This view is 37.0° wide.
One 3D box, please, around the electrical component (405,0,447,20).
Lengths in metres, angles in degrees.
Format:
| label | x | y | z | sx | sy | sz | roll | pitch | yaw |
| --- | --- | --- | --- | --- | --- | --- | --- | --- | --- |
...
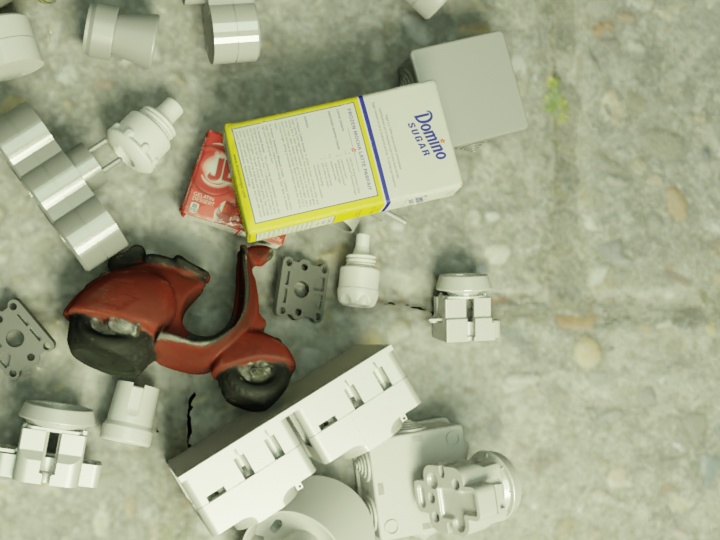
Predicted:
| label | x | y | z | sx | sy | sz | roll | pitch | yaw |
| --- | --- | --- | --- | --- | --- | --- | --- | --- | --- |
| electrical component | 0.076 | -0.293 | 0.939 | 0.074 | 0.052 | 0.138 | 42 | 77 | -8 |

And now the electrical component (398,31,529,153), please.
| label | x | y | z | sx | sy | sz | roll | pitch | yaw |
| --- | --- | --- | --- | --- | --- | --- | --- | --- | --- |
| electrical component | 0.088 | -0.151 | 0.934 | 0.100 | 0.048 | 0.099 | -16 | 90 | -15 |

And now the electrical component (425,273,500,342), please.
| label | x | y | z | sx | sy | sz | roll | pitch | yaw |
| --- | --- | --- | --- | --- | --- | --- | --- | --- | --- |
| electrical component | 0.089 | 0.032 | 0.924 | 0.066 | 0.048 | 0.055 | -2 | 94 | -15 |

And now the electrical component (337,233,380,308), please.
| label | x | y | z | sx | sy | sz | roll | pitch | yaw |
| --- | --- | --- | --- | --- | --- | --- | --- | --- | --- |
| electrical component | 0.000 | 0.000 | 0.908 | 0.035 | 0.035 | 0.061 | 7 | 82 | -14 |

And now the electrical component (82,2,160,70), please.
| label | x | y | z | sx | sy | sz | roll | pitch | yaw |
| --- | --- | --- | --- | --- | --- | --- | --- | --- | --- |
| electrical component | -0.192 | -0.189 | 0.865 | 0.055 | 0.045 | 0.045 | 9 | 84 | -13 |

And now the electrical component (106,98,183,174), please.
| label | x | y | z | sx | sy | sz | roll | pitch | yaw |
| --- | --- | --- | --- | --- | --- | --- | --- | --- | --- |
| electrical component | -0.169 | -0.112 | 0.867 | 0.048 | 0.048 | 0.062 | 43 | 70 | -8 |

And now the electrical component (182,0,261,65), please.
| label | x | y | z | sx | sy | sz | roll | pitch | yaw |
| --- | --- | --- | --- | --- | --- | --- | --- | --- | --- |
| electrical component | -0.128 | -0.237 | 0.882 | 0.074 | 0.052 | 0.138 | -7 | 88 | -15 |

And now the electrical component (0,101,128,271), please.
| label | x | y | z | sx | sy | sz | roll | pitch | yaw |
| --- | --- | --- | --- | --- | --- | --- | --- | --- | --- |
| electrical component | -0.222 | -0.074 | 0.839 | 0.074 | 0.052 | 0.138 | -36 | 88 | -13 |

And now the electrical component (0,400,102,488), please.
| label | x | y | z | sx | sy | sz | roll | pitch | yaw |
| --- | --- | --- | --- | --- | --- | --- | --- | --- | --- |
| electrical component | -0.236 | 0.132 | 0.825 | 0.078 | 0.058 | 0.057 | 10 | 86 | -14 |

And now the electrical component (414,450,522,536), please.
| label | x | y | z | sx | sy | sz | roll | pitch | yaw |
| --- | --- | --- | --- | --- | --- | --- | --- | --- | --- |
| electrical component | 0.090 | 0.175 | 0.850 | 0.057 | 0.078 | 0.058 | -9 | 90 | -35 |

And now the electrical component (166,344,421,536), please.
| label | x | y | z | sx | sy | sz | roll | pitch | yaw |
| --- | --- | --- | --- | --- | --- | --- | --- | --- | --- |
| electrical component | -0.052 | 0.132 | 0.848 | 0.186 | 0.105 | 0.060 | -31 | 94 | -15 |

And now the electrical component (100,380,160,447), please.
| label | x | y | z | sx | sy | sz | roll | pitch | yaw |
| --- | --- | --- | --- | --- | --- | --- | --- | --- | --- |
| electrical component | -0.181 | 0.114 | 0.850 | 0.040 | 0.040 | 0.046 | 15 | 77 | -13 |

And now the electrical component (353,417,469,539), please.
| label | x | y | z | sx | sy | sz | roll | pitch | yaw |
| --- | --- | --- | --- | --- | --- | --- | --- | --- | --- |
| electrical component | 0.045 | 0.175 | 0.900 | 0.100 | 0.048 | 0.099 | -7 | 89 | -16 |

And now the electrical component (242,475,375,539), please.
| label | x | y | z | sx | sy | sz | roll | pitch | yaw |
| --- | --- | --- | --- | --- | --- | --- | --- | --- | --- |
| electrical component | -0.043 | 0.221 | 0.860 | 0.099 | 0.064 | 0.099 | 5 | 105 | 18 |

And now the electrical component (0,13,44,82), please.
| label | x | y | z | sx | sy | sz | roll | pitch | yaw |
| --- | --- | --- | --- | --- | --- | --- | --- | --- | --- |
| electrical component | -0.312 | -0.143 | 0.826 | 0.138 | 0.052 | 0.073 | -18 | 91 | -15 |

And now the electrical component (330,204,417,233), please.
| label | x | y | z | sx | sy | sz | roll | pitch | yaw |
| --- | --- | --- | --- | --- | --- | --- | --- | --- | --- |
| electrical component | 0.009 | -0.066 | 0.907 | 0.079 | 0.043 | 0.077 | 29 | 79 | 0 |
